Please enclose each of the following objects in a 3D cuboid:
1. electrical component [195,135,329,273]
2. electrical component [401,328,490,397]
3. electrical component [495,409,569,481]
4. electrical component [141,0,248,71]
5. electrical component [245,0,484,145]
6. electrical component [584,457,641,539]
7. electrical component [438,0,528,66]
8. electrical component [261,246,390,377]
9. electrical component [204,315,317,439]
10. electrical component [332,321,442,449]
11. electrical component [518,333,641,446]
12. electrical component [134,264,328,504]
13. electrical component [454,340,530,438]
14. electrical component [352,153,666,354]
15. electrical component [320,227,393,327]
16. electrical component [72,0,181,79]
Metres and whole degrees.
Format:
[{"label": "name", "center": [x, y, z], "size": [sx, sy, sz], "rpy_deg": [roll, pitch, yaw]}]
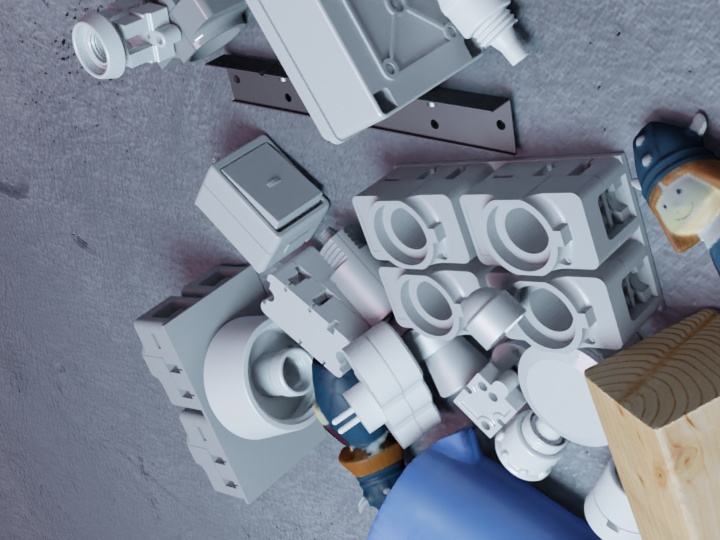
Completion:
[{"label": "electrical component", "center": [-0.080, -0.059, 0.839], "size": [0.096, 0.062, 0.061], "rpy_deg": [47, 144, 8]}, {"label": "electrical component", "center": [0.063, 0.059, 0.795], "size": [0.055, 0.045, 0.045], "rpy_deg": [54, 144, 0]}, {"label": "electrical component", "center": [0.130, 0.118, 0.772], "size": [0.048, 0.048, 0.062], "rpy_deg": [45, 136, 12]}, {"label": "electrical component", "center": [-0.122, -0.188, 0.787], "size": [0.055, 0.050, 0.089], "rpy_deg": [57, 144, -4]}, {"label": "electrical component", "center": [0.004, -0.147, 0.635], "size": [0.056, 0.109, 0.108], "rpy_deg": [-18, 105, 50]}, {"label": "electrical component", "center": [0.186, 0.154, 0.731], "size": [0.055, 0.055, 0.047], "rpy_deg": [35, 136, 24]}, {"label": "electrical component", "center": [0.074, -0.145, 0.622], "size": [0.061, 0.035, 0.035], "rpy_deg": [51, 144, -1]}, {"label": "electrical component", "center": [-0.025, 0.030, 0.858], "size": [0.089, 0.056, 0.050], "rpy_deg": [40, 142, 18]}, {"label": "electrical component", "center": [-0.072, 0.089, 0.919], "size": [0.060, 0.108, 0.108], "rpy_deg": [-13, 110, 45]}, {"label": "electrical component", "center": [0.012, 0.099, 0.817], "size": [0.052, 0.074, 0.138], "rpy_deg": [52, 173, 32]}, {"label": "electrical component", "center": [0.149, 0.071, 0.704], "size": [0.080, 0.051, 0.080], "rpy_deg": [28, 137, 30]}, {"label": "electrical component", "center": [-0.117, 0.101, 0.975], "size": [0.060, 0.105, 0.186], "rpy_deg": [2, 121, 47]}, {"label": "electrical component", "center": [0.104, 0.080, 0.758], "size": [0.048, 0.055, 0.066], "rpy_deg": [45, 143, 11]}, {"label": "electrical component", "center": [0.088, -0.011, 0.695], "size": [0.186, 0.060, 0.105], "rpy_deg": [3, 121, 47]}, {"label": "electrical component", "center": [0.000, 0.000, 0.815], "size": [0.081, 0.043, 0.043], "rpy_deg": [49, 144, 6]}, {"label": "electrical component", "center": [-0.170, -0.165, 0.767], "size": [0.066, 0.055, 0.048], "rpy_deg": [24, 133, 36]}]
